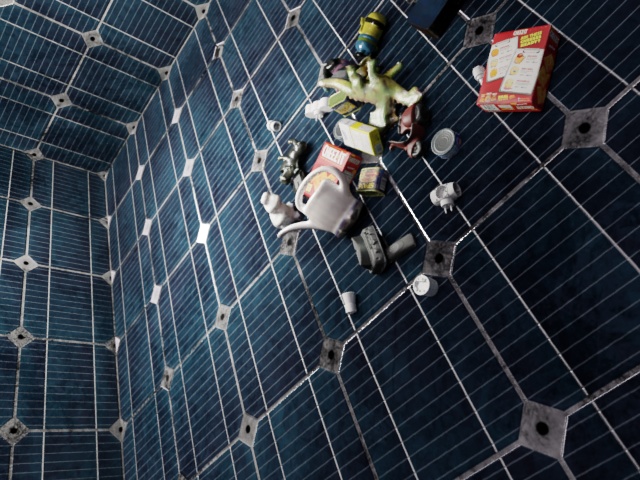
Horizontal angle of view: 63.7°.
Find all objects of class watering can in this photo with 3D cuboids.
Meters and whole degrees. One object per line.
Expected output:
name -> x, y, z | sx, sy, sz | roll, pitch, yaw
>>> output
watering can -> 0.005, -0.088, 1.753 | 0.225, 0.106, 0.341 | 35, 119, 5

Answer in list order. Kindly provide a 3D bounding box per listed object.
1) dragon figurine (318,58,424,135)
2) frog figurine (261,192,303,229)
dragon figurine -> 0.171, -0.474, 1.751 | 0.409, 0.123, 0.242 | -4, 93, 40
frog figurine -> -0.166, -0.110, 1.977 | 0.121, 0.158, 0.140 | -44, 47, 32
